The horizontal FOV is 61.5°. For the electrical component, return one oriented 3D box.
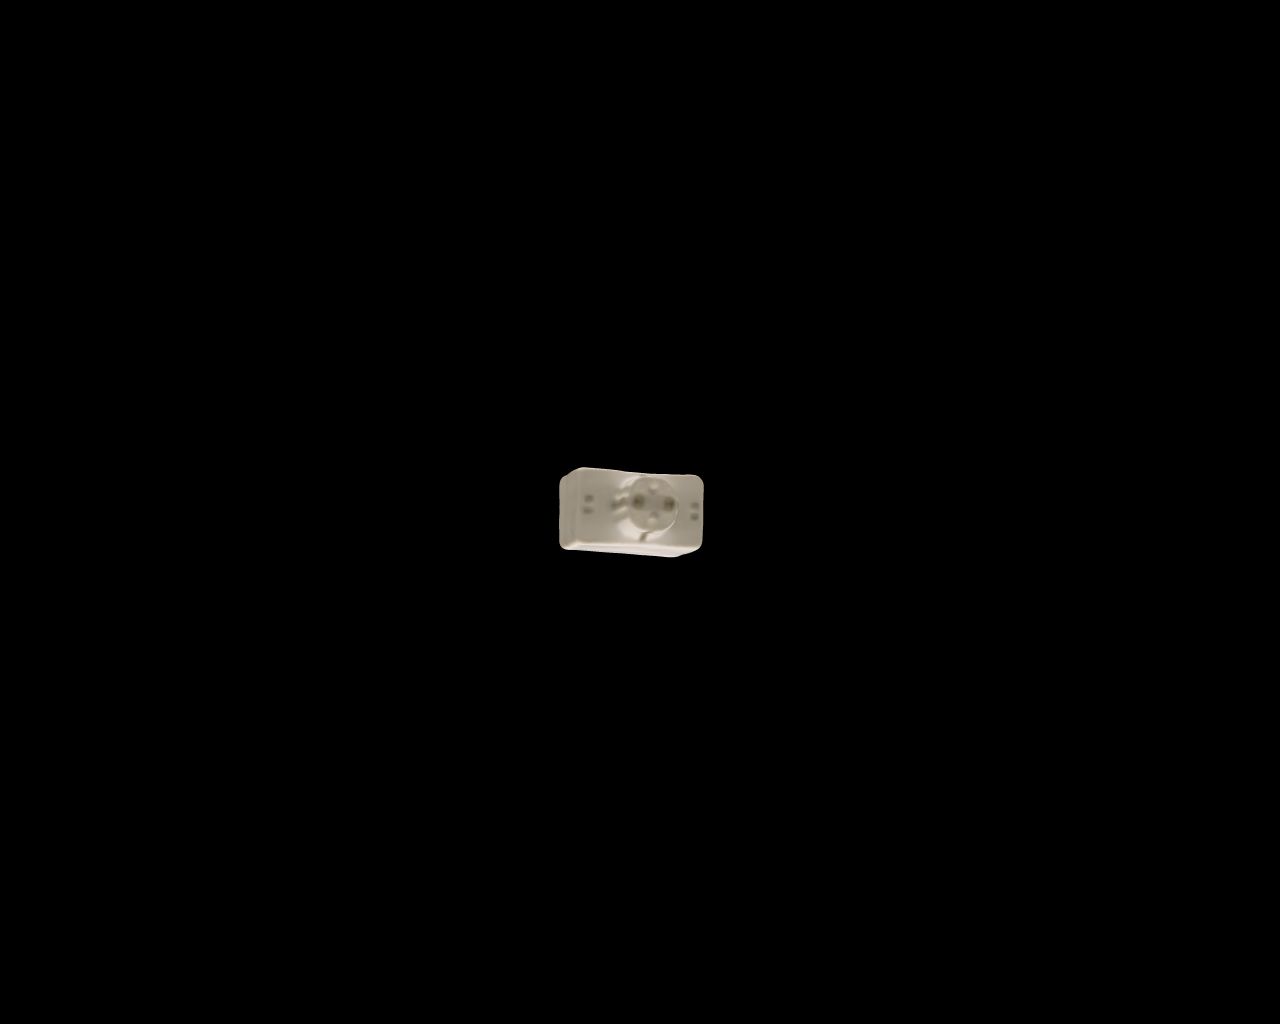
[{"bbox_3d":[0.001,-0.003,0.650,0.083,0.047,0.075,4,-11,-20],"label":"electrical component"}]
